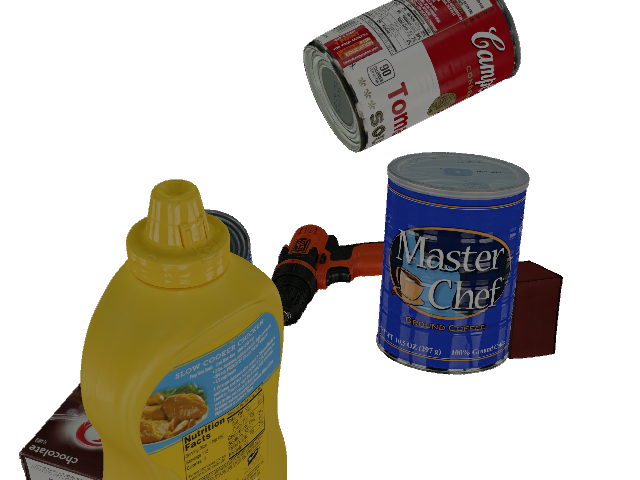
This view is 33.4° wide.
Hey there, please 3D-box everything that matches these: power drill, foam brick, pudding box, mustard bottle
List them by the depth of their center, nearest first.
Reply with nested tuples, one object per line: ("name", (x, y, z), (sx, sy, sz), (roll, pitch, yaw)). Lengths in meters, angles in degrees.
("mustard bottle", (-0.057, 0.061, 0.459), (0.058, 0.192, 0.096), (28, 42, 35))
("pudding box", (-0.112, 0.128, 0.657), (0.114, 0.039, 0.090), (11, 33, 18))
("foam brick", (0.185, 0.064, 0.989), (0.051, 0.078, 0.053), (-7, 19, -25))
("power drill", (0.040, 0.038, 1.187), (0.188, 0.057, 0.184), (1, 30, 11))

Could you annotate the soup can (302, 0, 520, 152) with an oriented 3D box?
("soup can", (0.050, -0.100, 0.594), (0.102, 0.068, 0.068), (-27, 6, -11))

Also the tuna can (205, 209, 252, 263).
("tuna can", (-0.101, 0.017, 0.909), (0.086, 0.086, 0.034), (0, -37, 4))

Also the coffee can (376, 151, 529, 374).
("coffee can", (0.097, 0.014, 0.796), (0.103, 0.140, 0.103), (2, 19, -1))
